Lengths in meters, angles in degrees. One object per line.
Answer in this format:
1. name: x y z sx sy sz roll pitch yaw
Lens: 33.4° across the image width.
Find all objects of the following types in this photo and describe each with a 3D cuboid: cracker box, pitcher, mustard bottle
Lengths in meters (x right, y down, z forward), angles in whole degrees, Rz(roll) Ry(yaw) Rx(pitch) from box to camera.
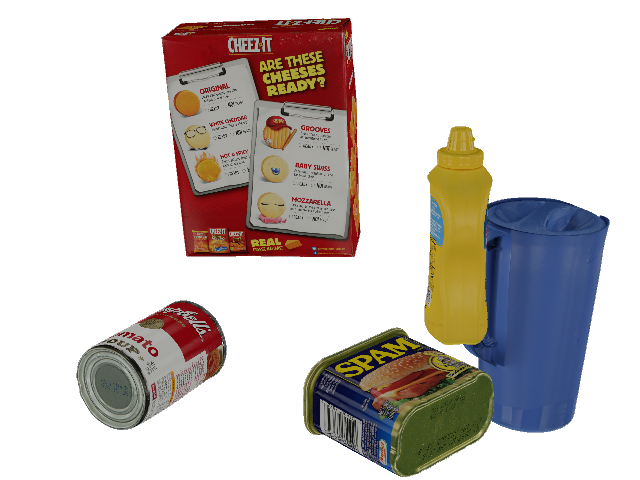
1. cracker box: -0.049 -0.093 0.987 0.164 0.214 0.072 0 23 8
2. pitcher: 0.225 0.083 1.160 0.149 0.243 0.145 6 19 11
3. mustard bottle: 0.125 -0.008 0.972 0.058 0.192 0.096 0 18 2

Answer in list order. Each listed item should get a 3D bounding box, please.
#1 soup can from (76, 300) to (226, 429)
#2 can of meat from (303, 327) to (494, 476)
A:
1. soup can: -0.128 0.094 0.815 0.069 0.068 0.102 0 16 31
2. can of meat: 0.054 0.107 0.711 0.101 0.057 0.084 -18 28 -39
